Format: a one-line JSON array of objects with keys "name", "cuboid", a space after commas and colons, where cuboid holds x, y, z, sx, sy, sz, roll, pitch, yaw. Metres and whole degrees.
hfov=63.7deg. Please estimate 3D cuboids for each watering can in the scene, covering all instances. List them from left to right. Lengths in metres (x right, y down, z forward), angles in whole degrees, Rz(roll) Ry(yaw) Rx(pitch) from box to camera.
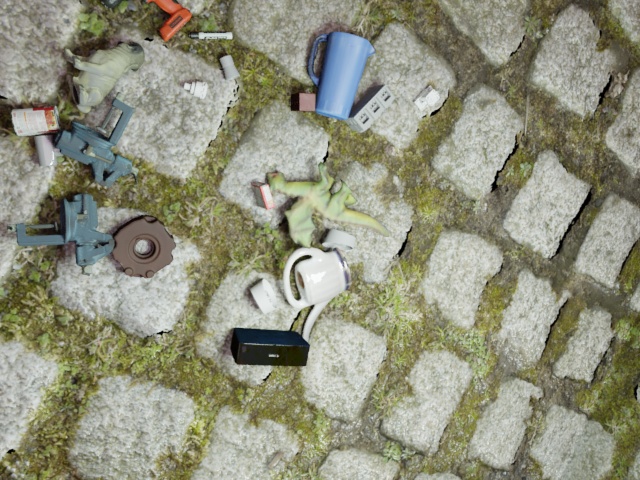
[{"name": "watering can", "cuboid": [-0.003, 0.162, 1.653, 0.226, 0.105, 0.341, -20, 119, -18]}]

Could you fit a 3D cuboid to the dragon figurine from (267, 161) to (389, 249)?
[{"name": "dragon figurine", "cuboid": [0.005, -0.080, 1.582, 0.409, 0.122, 0.244, 44, 81, -4]}]
